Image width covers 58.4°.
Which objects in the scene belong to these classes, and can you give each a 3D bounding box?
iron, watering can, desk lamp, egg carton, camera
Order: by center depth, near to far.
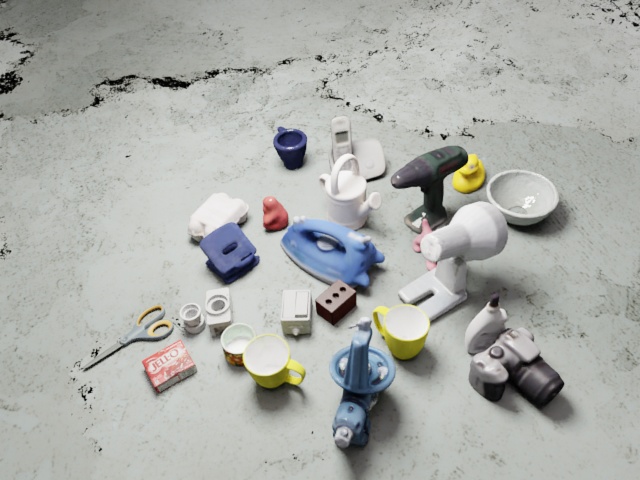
[{"bbox_3d":[0.373,0.244,1.069,0.143,0.101,0.136,-30,52,-21],"label":"camera"},{"bbox_3d":[0.274,0.040,1.184,0.203,0.214,0.117,-29,52,-20],"label":"desk lamp"},{"bbox_3d":[0.012,0.005,1.285,0.257,0.142,0.119,20,53,21],"label":"iron"},{"bbox_3d":[0.069,-0.117,1.355,0.172,0.194,0.101,12,50,15],"label":"watering can"},{"bbox_3d":[-0.249,-0.051,1.403,0.107,0.069,0.150,21,53,21],"label":"egg carton"}]

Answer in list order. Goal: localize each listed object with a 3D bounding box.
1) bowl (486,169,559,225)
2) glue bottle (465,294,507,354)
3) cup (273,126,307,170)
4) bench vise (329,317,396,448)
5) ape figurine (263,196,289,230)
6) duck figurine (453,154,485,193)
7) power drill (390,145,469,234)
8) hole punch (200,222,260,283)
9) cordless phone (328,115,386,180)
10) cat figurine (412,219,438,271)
[{"bbox_3d":[0.481,-0.090,1.381,0.167,0.075,0.167,-2,48,3],"label":"bowl"},{"bbox_3d":[0.326,0.158,1.101,0.078,0.173,0.037,-4,48,1],"label":"glue bottle"},{"bbox_3d":[-0.083,-0.246,1.551,0.092,0.095,0.117,-24,51,-16],"label":"cup"},{"bbox_3d":[0.077,0.250,1.005,0.121,0.220,0.207,-3,48,2],"label":"bench vise"},{"bbox_3d":[-0.117,-0.072,1.397,0.076,0.092,0.078,18,52,20],"label":"ape figurine"},{"bbox_3d":[0.384,-0.182,1.463,0.077,0.086,0.105,30,57,28],"label":"duck figurine"},{"bbox_3d":[0.249,-0.118,1.333,0.230,0.209,0.075,-34,54,-24],"label":"power drill"},{"bbox_3d":[-0.206,0.027,1.315,0.109,0.091,0.100,-37,55,-26],"label":"hole punch"},{"bbox_3d":[0.093,-0.242,1.472,0.147,0.185,0.094,-14,48,-8],"label":"cordless phone"},{"bbox_3d":[0.263,0.005,1.282,0.067,0.118,0.127,-21,50,-14],"label":"cat figurine"}]
